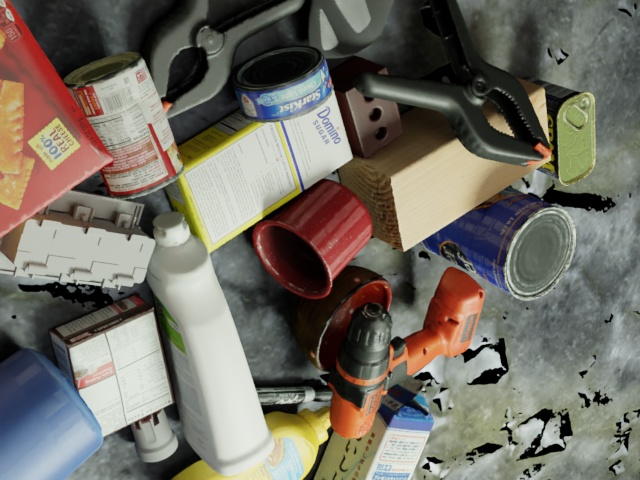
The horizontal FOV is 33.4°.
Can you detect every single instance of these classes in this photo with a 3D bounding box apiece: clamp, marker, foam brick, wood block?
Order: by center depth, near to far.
[{"bbox_3d":[-0.088,-0.174,0.906,0.120,0.039,0.171,22,101,-25],"label":"clamp"},{"bbox_3d":[0.141,-0.152,1.015,0.209,0.036,0.164,34,64,-18],"label":"clamp"},{"bbox_3d":[0.039,-0.127,1.023,0.053,0.051,0.078,-35,128,-20],"label":"foam brick"},{"bbox_3d":[0.128,-0.086,1.086,0.205,0.090,0.091,-31,127,-24],"label":"wood block"},{"bbox_3d":[-0.035,0.163,1.123,0.120,0.020,0.020,4,107,-40],"label":"marker"}]

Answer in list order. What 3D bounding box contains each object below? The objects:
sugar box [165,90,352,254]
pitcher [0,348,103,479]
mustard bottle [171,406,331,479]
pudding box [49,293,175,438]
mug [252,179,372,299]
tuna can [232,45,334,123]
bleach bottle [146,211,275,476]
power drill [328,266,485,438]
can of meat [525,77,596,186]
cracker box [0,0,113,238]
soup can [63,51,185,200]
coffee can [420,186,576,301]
[{"bbox_3d":[-0.057,-0.074,0.978,0.176,0.048,0.093,-36,128,-25],"label":"sugar box"},{"bbox_3d":[-0.302,0.192,0.856,0.242,0.149,0.145,-39,92,-22],"label":"pitcher"},{"bbox_3d":[-0.062,0.234,1.107,0.191,0.058,0.096,-33,129,-21],"label":"mustard bottle"},{"bbox_3d":[-0.187,0.117,0.970,0.089,0.039,0.113,-24,125,-28],"label":"pudding box"},{"bbox_3d":[-0.007,0.001,1.026,0.081,0.093,0.117,-46,170,-33],"label":"mug"},{"bbox_3d":[-0.033,-0.138,0.939,0.086,0.086,0.034,-32,125,-23],"label":"tuna can"},{"bbox_3d":[-0.108,0.091,0.975,0.068,0.103,0.251,-27,126,-26],"label":"bleach bottle"},{"bbox_3d":[0.087,0.101,1.095,0.187,0.057,0.184,-29,147,-34],"label":"power drill"},{"bbox_3d":[0.251,-0.122,1.169,0.057,0.084,0.102,-27,125,-26],"label":"can of meat"},{"bbox_3d":[-0.283,-0.068,0.763,0.213,0.072,0.164,-38,114,-19],"label":"cracker box"},{"bbox_3d":[-0.158,-0.093,0.865,0.068,0.069,0.102,-30,116,-24],"label":"soup can"},{"bbox_3d":[0.184,-0.009,1.130,0.102,0.140,0.103,-16,120,-32],"label":"coffee can"}]
